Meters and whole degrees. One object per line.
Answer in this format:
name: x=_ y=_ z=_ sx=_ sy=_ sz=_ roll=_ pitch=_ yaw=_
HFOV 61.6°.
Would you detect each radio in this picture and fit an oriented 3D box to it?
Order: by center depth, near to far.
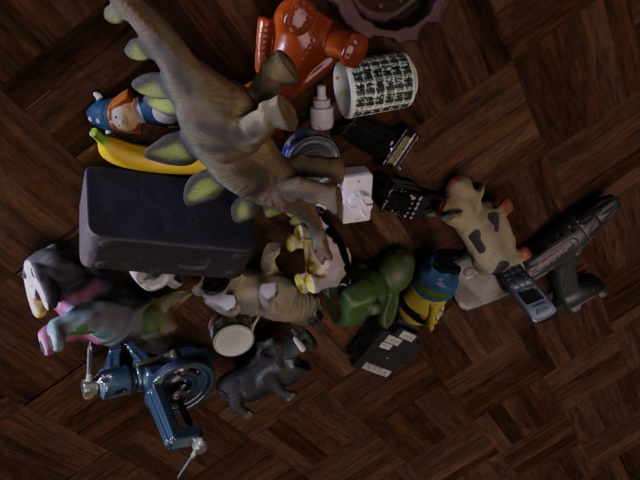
radio: x=-0.206 y=-0.021 z=0.740 sx=0.229 sy=0.131 sz=0.073 roll=5 pitch=137 yaw=-25

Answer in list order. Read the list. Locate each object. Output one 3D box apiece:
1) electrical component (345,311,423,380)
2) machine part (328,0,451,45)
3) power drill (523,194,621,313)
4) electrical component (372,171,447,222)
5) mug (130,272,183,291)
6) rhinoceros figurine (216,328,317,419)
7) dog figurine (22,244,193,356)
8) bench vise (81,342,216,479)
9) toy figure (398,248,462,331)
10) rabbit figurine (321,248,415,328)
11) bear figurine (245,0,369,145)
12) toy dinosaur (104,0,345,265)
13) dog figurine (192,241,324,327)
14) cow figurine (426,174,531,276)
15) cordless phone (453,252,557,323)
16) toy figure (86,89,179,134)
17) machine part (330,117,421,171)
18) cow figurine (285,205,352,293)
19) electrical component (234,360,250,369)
electrical component: x=0.133 y=0.204 z=1.062 sx=0.115 sy=0.058 sz=0.134 roll=28 pitch=110 yaw=-33
machine part: x=0.092 y=-0.343 z=0.689 sx=0.179 sy=0.056 sz=0.179 roll=-9 pitch=124 yaw=-14
power drill: x=0.507 y=0.040 z=1.062 sx=0.232 sy=0.086 sz=0.207 roll=-33 pitch=130 yaw=7
electrical component: x=0.143 y=-0.069 z=0.877 sx=0.119 sy=0.075 sz=0.047 roll=11 pitch=117 yaw=-27
mug: x=-0.243 y=0.033 z=0.796 sx=0.081 sy=0.107 sz=0.109 roll=-26 pitch=124 yaw=1
rhinoceros figurine: x=-0.087 y=0.224 z=0.932 sx=0.190 sy=0.073 sz=0.112 roll=-31 pitch=98 yaw=1
dog figurine: x=-0.311 y=0.089 z=0.813 sx=0.219 sy=0.191 sz=0.108 roll=-10 pitch=166 yaw=-41
bench vise: x=-0.257 y=0.250 z=0.866 sx=0.223 sy=0.241 sz=0.128 roll=8 pitch=117 yaw=-41
toy figure: x=0.199 y=0.086 z=0.976 sx=0.082 sy=0.089 sz=0.180 roll=-42 pitch=155 yaw=-37
rabbit figurine: x=0.099 y=0.085 z=0.941 sx=0.170 sy=0.121 sz=0.158 roll=-25 pitch=131 yaw=-20
bear figurine: x=-0.048 y=-0.204 z=0.693 sx=0.120 sy=0.132 sz=0.195 roll=23 pitch=107 yaw=-31
toy dinosaur: x=-0.110 y=-0.132 z=0.636 sx=0.199 sy=0.105 sz=0.470 roll=-17 pitch=126 yaw=22
dog figurine: x=-0.098 y=0.101 z=0.904 sx=0.173 sy=0.121 sz=0.190 roll=0 pitch=149 yaw=21
cow figurine: x=0.270 y=-0.025 z=0.930 sx=0.127 sy=0.085 sz=0.194 roll=-31 pitch=108 yaw=-9
cordless phone: x=0.324 y=0.097 z=0.975 sx=0.147 sy=0.184 sz=0.088 roll=-21 pitch=131 yaw=-4
toy figure: x=-0.226 y=-0.172 z=0.699 sx=0.154 sy=0.058 sz=0.064 roll=-14 pitch=99 yaw=-7
machine part: x=0.085 y=-0.156 z=0.823 sx=0.139 sy=0.039 sz=0.084 roll=15 pitch=125 yaw=-28
cow figurine: x=-0.001 y=-0.004 z=0.840 sx=0.098 sy=0.068 sz=0.167 roll=-10 pitch=84 yaw=-27
electrical component: x=-0.109 y=0.247 z=1.008 sx=0.102 sy=0.078 sz=0.045 roll=-14 pitch=97 yaw=-15
